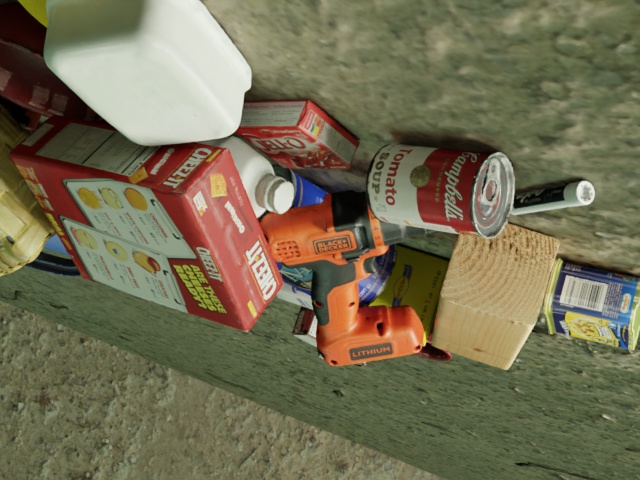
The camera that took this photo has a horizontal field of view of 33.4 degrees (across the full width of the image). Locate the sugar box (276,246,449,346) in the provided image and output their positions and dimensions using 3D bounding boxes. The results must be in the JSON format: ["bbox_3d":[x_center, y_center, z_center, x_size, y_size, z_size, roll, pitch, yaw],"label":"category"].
[{"bbox_3d":[0.045,0.043,1.168,0.176,0.093,0.048,17,164,11],"label":"sugar box"}]

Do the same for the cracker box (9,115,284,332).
[{"bbox_3d":[-0.152,-0.019,0.949,0.214,0.072,0.164,13,141,34],"label":"cracker box"}]

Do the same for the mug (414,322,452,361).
[{"bbox_3d":[0.119,0.088,1.243,0.093,0.081,0.117,20,164,3],"label":"mug"}]

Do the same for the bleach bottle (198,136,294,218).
[{"bbox_3d":[-0.128,-0.065,0.992,0.251,0.068,0.102,19,140,33],"label":"bleach bottle"}]

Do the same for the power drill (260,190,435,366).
[{"bbox_3d":[0.049,0.032,1.000,0.184,0.057,0.187,-8,131,7],"label":"power drill"}]

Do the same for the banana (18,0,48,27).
[{"bbox_3d":[-0.202,-0.191,0.801,0.069,0.037,0.198,19,164,8],"label":"banana"}]

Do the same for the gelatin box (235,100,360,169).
[{"bbox_3d":[-0.023,-0.090,0.923,0.089,0.030,0.073,5,157,44],"label":"gelatin box"}]

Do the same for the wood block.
[{"bbox_3d":[0.168,0.057,1.061,0.091,0.090,0.206,18,164,8],"label":"wood block"}]

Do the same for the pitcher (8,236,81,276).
[{"bbox_3d":[-0.279,-0.029,1.267,0.242,0.145,0.149,21,166,-9],"label":"pitcher"}]

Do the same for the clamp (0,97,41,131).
[{"bbox_3d":[-0.396,-0.157,1.162,0.210,0.036,0.164,14,167,29],"label":"clamp"}]

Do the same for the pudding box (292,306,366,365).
[{"bbox_3d":[0.025,0.104,1.405,0.113,0.090,0.039,30,161,-32],"label":"pudding box"}]

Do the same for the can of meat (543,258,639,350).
[{"bbox_3d":[0.264,0.064,1.022,0.084,0.057,0.102,13,163,21],"label":"can of meat"}]

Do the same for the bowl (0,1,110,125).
[{"bbox_3d":[-0.243,-0.159,0.928,0.162,0.055,0.162,19,165,5],"label":"bowl"}]

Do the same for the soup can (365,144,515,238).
[{"bbox_3d":[0.097,-0.041,0.863,0.102,0.068,0.068,10,161,36],"label":"soup can"}]

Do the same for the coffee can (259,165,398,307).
[{"bbox_3d":[-0.007,0.001,1.075,0.140,0.102,0.103,29,162,-29],"label":"coffee can"}]

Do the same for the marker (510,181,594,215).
[{"bbox_3d":[0.178,-0.032,0.880,0.020,0.020,0.121,28,163,-24],"label":"marker"}]
